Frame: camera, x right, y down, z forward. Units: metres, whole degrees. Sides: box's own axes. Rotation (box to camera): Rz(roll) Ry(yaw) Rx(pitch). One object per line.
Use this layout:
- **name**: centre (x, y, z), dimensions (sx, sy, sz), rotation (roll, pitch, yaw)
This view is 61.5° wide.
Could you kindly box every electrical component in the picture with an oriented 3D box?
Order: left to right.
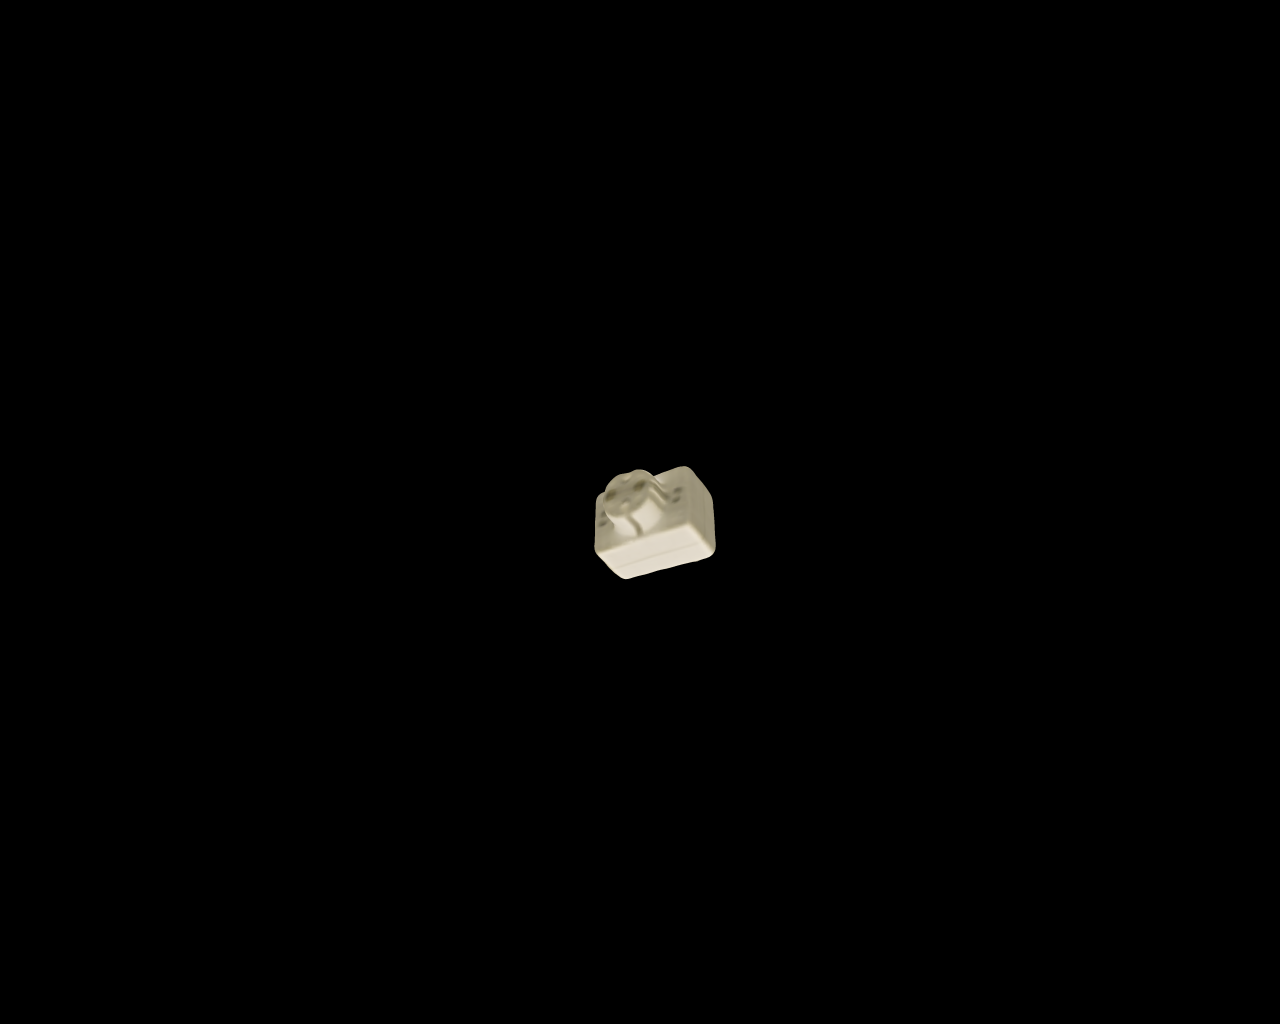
- **electrical component**: centre (0.001, -0.003, 0.650), dimensions (0.065, 0.047, 0.076), rotation (-17, -40, 22)
